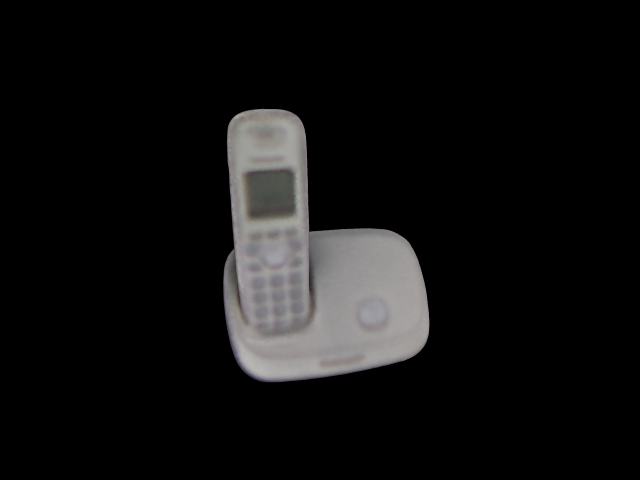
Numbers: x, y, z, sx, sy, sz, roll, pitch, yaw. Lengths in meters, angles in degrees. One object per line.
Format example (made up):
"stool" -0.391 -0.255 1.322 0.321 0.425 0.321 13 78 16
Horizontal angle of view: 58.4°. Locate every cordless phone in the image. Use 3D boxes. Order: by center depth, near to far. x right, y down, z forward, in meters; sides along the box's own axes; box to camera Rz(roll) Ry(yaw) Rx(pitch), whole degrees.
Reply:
"cordless phone" 0.004 0.001 0.400 0.148 0.185 0.094 -7 27 -14
